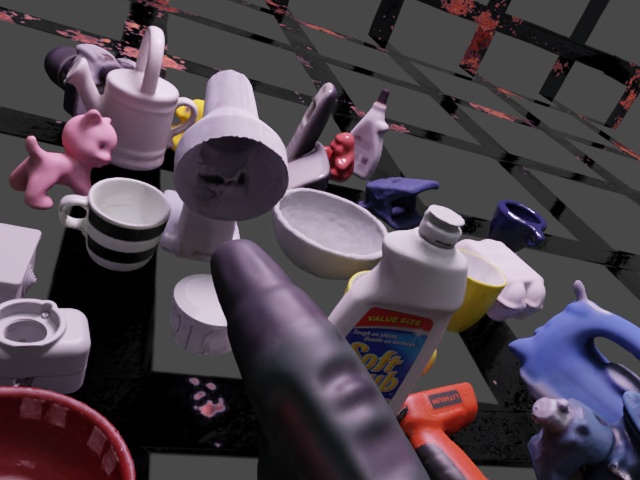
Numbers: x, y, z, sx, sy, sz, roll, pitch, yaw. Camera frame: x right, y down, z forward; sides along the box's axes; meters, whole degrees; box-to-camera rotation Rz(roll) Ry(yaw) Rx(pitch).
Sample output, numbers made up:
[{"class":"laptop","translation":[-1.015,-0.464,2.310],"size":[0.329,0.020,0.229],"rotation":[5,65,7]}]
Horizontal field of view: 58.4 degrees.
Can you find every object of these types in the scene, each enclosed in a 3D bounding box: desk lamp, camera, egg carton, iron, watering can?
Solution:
[{"class":"desk lamp","translation":[-0.121,-0.077,0.670],"size":[0.118,0.213,0.203],"rotation":[10,31,-22]},{"class":"camera","translation":[-0.373,-0.275,0.946],"size":[0.136,0.101,0.143],"rotation":[35,31,21]},{"class":"egg carton","translation":[0.266,0.058,0.871],"size":[0.107,0.069,0.150],"rotation":[0,36,-36]},{"class":"iron","translation":[0.362,0.170,0.670],"size":[0.119,0.141,0.257],"rotation":[-11,43,-46]},{"class":"watering can","translation":[-0.260,-0.206,0.811],"size":[0.173,0.194,0.100],"rotation":[-8,41,-44]}]

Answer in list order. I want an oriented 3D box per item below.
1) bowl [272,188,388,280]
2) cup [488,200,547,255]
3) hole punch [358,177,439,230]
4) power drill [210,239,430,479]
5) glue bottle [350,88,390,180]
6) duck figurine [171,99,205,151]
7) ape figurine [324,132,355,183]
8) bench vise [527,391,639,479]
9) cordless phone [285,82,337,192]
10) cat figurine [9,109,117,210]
[{"class":"bowl","translation":[0.007,0.003,0.772],"size":[0.167,0.075,0.167],"rotation":[18,29,-10]},{"class":"cup","translation":[0.340,-0.003,1.001],"size":[0.092,0.095,0.117],"rotation":[10,31,-23]},{"class":"hole punch","translation":[0.135,-0.080,0.990],"size":[0.100,0.091,0.109],"rotation":[37,32,25]},{"class":"power drill","translation":[-0.028,0.141,0.368],"size":[0.076,0.208,0.229],"rotation":[-8,41,-44]},{"class":"glue bottle","translation":[0.094,-0.205,1.088],"size":[0.078,0.173,0.037],"rotation":[34,30,20]},{"class":"duck figurine","translation":[-0.196,-0.183,0.932],"size":[0.104,0.086,0.077],"rotation":[25,28,4]},{"class":"ape figurine","translation":[0.034,-0.154,1.041],"size":[0.076,0.092,0.077],"rotation":[12,30,-19]},{"class":"bench vise","translation":[0.317,0.181,0.537],"size":[0.208,0.220,0.121],"rotation":[9,31,-24]},{"class":"cordless phone","translation":[-0.018,-0.147,0.894],"size":[0.094,0.185,0.147],"rotation":[13,30,-18]},{"class":"cat figurine","translation":[-0.301,-0.109,0.695],"size":[0.067,0.118,0.128],"rotation":[35,31,22]}]
